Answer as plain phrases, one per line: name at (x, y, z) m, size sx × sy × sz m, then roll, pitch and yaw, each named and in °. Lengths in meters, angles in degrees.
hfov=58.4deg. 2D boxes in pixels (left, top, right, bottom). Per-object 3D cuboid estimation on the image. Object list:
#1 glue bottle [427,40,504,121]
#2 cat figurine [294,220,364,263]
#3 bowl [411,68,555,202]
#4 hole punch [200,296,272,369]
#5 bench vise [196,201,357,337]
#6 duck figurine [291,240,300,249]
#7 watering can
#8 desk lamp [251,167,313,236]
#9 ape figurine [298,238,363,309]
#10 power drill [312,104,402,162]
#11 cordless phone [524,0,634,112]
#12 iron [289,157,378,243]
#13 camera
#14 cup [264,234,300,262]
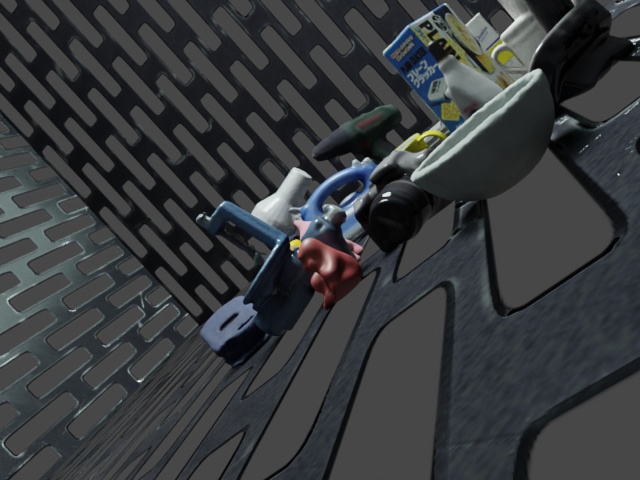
glue bottle at (0.198, -0.189, 0.741) m, size 0.037 × 0.173 × 0.078 m, roll -43°, pitch 4°, yaw -18°
cat figurine at (0.009, 0.003, 0.933) m, size 0.067 × 0.118 × 0.128 m, roll -41°, pitch 4°, yaw 10°
bowl at (0.179, -0.092, 0.589) m, size 0.167 × 0.075 × 0.167 m, roll -42°, pitch 4°, yaw 4°
hole punch at (-0.141, 0.152, 0.978) m, size 0.109 × 0.091 × 0.101 m, roll -43°, pitch 4°, yaw -15°
bench vise at (-0.064, 0.007, 0.856) m, size 0.207 × 0.220 × 0.121 m, roll -43°, pitch 4°, yaw -7°
duck figurine at (-0.035, 0.035, 1.276) m, size 0.077 × 0.086 × 0.105 m, roll -39°, pitch 5°, yaw 42°
watering can at (0.347, -0.353, 0.921) m, size 0.173 × 0.194 × 0.101 m, roll -42°, pitch 4°, yaw 0°
desk lamp at (-0.039, -0.062, 1.444) m, size 0.203 × 0.213 × 0.118 m, roll -41°, pitch 4°, yaw 12°
ape figurine at (0.006, 0.037, 0.768) m, size 0.076 × 0.092 × 0.078 m, roll -42°, pitch 4°, yaw -1°
power drill at (0.126, -0.198, 1.329) m, size 0.230 × 0.208 × 0.075 m, roll -43°, pitch 4°, yaw -14°
cordless phone at (0.273, -0.262, 0.704) m, size 0.148 × 0.185 × 0.094 m, roll -44°, pitch 5°, yaw -28°
iron at (0.066, -0.085, 1.176) m, size 0.258 × 0.141 × 0.118 m, roll -42°, pitch 4°, yaw 6°
camera at (0.096, -0.049, 0.750) m, size 0.143 × 0.101 × 0.137 m, roll -39°, pitch 5°, yaw 37°
cup at (-0.064, 0.047, 1.371) m, size 0.091 × 0.095 × 0.118 m, roll -38°, pitch 6°, yaw 48°
